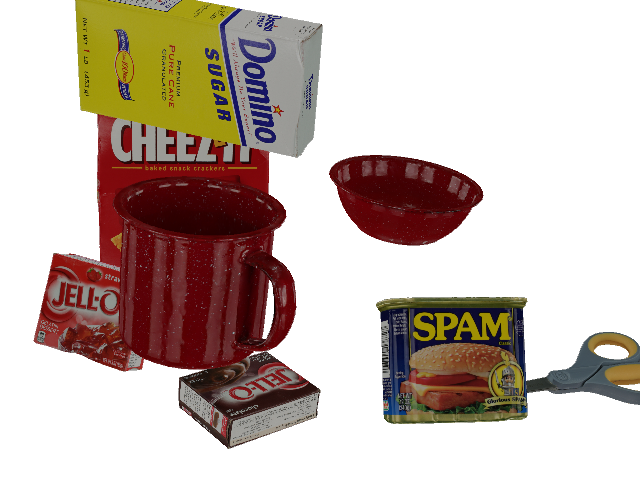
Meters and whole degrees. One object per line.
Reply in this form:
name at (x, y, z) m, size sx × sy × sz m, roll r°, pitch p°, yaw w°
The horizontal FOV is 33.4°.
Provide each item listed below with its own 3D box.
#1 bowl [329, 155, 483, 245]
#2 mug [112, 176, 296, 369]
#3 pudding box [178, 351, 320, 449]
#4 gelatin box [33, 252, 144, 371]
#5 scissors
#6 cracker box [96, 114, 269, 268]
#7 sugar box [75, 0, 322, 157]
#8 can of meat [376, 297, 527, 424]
bowl at (0.086, -0.038, 1.118) m, size 0.162 × 0.055 × 0.162 m, roll 6°, pitch 23°, yaw -3°
mug at (-0.059, 0.022, 0.582) m, size 0.117 × 0.081 × 0.093 m, roll 22°, pitch 26°, yaw 33°
pudding box at (-0.071, 0.156, 1.057) m, size 0.113 × 0.039 × 0.090 m, roll -15°, pitch 30°, yaw -37°
gelatin box at (-0.173, 0.054, 0.827) m, size 0.089 × 0.073 × 0.030 m, roll 15°, pitch 2°, yaw 21°
scissors at (0.199, 0.105, 0.882) m, size 0.201 × 0.016 × 0.096 m, roll 4°, pitch 30°, yaw -9°
cracker box at (-0.134, -0.035, 1.042) m, size 0.164 × 0.214 × 0.072 m, roll 0°, pitch 21°, yaw -10°
sugar box at (-0.090, -0.125, 0.779) m, size 0.176 × 0.093 × 0.048 m, roll 14°, pitch 34°, yaw 15°
can of meat at (0.092, 0.083, 0.736) m, size 0.102 × 0.084 × 0.057 m, roll 0°, pitch -8°, yaw -10°
